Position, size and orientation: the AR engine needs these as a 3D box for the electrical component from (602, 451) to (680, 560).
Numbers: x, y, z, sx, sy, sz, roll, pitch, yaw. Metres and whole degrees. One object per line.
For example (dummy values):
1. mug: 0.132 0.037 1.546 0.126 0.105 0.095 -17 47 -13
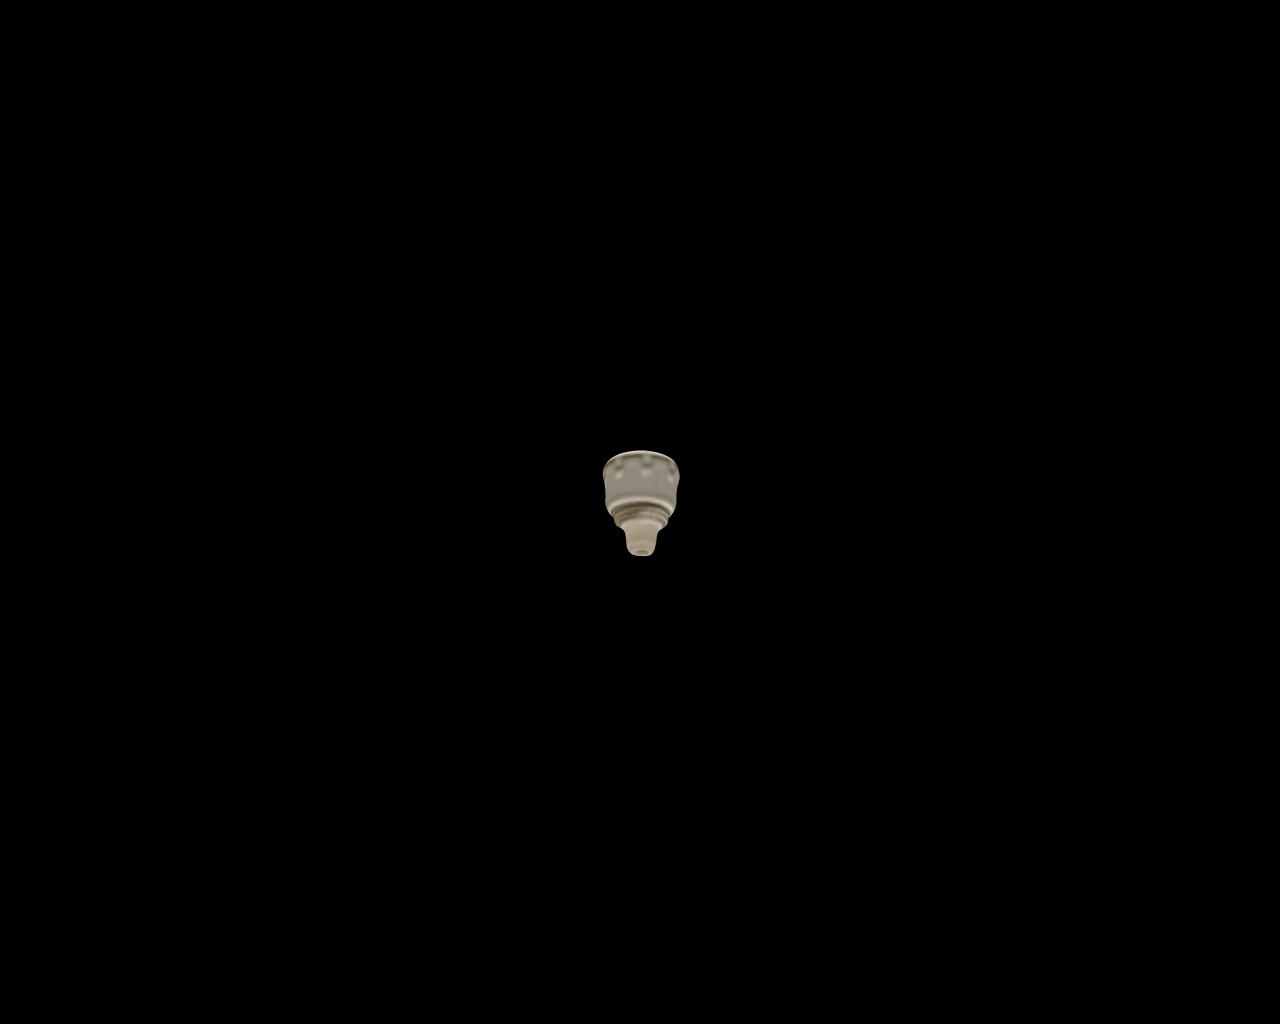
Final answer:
1. electrical component: 0.001 -0.003 0.650 0.048 0.062 0.048 0 -23 0
